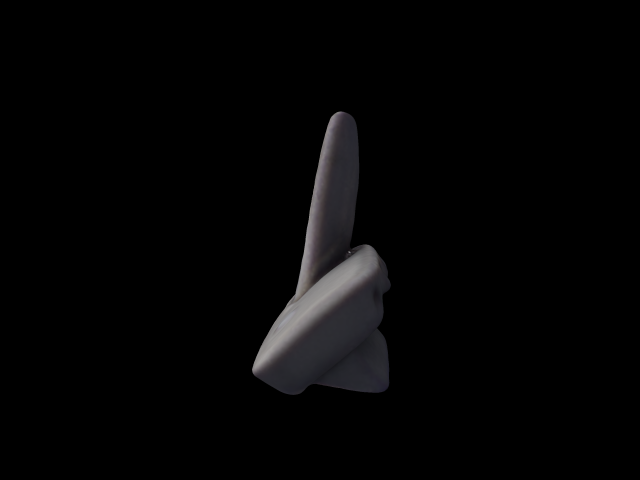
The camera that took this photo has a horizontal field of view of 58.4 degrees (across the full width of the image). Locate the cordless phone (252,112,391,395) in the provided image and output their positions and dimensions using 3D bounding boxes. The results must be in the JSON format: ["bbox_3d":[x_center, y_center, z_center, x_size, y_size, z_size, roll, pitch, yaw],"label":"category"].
[{"bbox_3d":[0.004,0.001,0.400,0.094,0.185,0.147,0,7,0],"label":"cordless phone"}]
